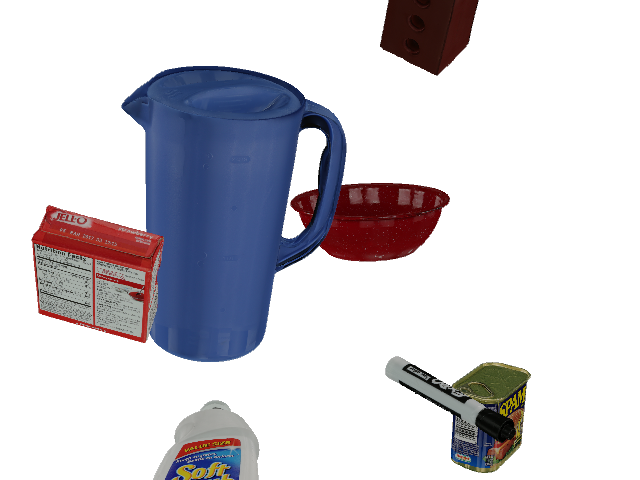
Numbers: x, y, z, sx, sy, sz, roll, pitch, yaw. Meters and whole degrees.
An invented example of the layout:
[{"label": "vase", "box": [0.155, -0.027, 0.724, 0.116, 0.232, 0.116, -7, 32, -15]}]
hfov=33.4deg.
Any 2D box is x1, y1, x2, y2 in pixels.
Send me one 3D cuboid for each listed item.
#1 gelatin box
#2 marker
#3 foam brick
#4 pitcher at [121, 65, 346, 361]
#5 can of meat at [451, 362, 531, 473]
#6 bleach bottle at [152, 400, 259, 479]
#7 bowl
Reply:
[{"label": "gelatin box", "box": [-0.138, 0.022, 0.663, 0.073, 0.030, 0.089, 15, -37, -1]}, {"label": "marker", "box": [0.097, 0.119, 0.802, 0.020, 0.020, 0.121, 0, 19, -44]}, {"label": "foam brick", "box": [0.082, -0.172, 0.782, 0.053, 0.078, 0.051, 29, 54, 17]}, {"label": "pitcher", "box": [-0.080, -0.020, 0.926, 0.149, 0.243, 0.144, 25, 31, 31]}, {"label": "can of meat", "box": [0.177, 0.185, 1.120, 0.058, 0.084, 0.101, 11, 18, 31]}, {"label": "bleach bottle", "box": [-0.102, 0.212, 0.882, 0.102, 0.068, 0.251, -2, 24, -1]}, {"label": "bowl", "box": [0.051, -0.017, 1.083, 0.162, 0.055, 0.162, -3, 14, 0]}]
